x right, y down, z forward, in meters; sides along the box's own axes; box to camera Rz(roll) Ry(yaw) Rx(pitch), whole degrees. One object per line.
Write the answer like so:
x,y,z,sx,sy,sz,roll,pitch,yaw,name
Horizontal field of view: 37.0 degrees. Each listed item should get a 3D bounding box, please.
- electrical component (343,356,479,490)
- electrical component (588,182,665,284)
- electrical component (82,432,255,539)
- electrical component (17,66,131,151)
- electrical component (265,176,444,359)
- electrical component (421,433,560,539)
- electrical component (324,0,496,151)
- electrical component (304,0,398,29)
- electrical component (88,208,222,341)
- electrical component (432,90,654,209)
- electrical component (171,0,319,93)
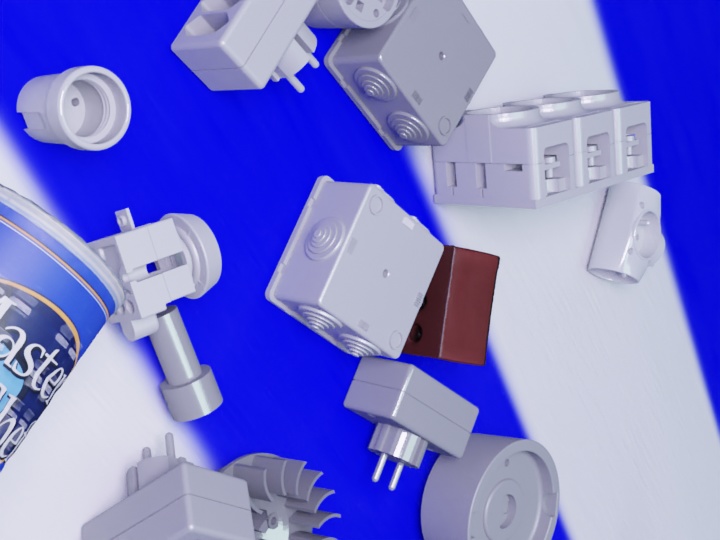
0.029,0.110,0.724,0.083,0.047,0.075,36,70,-42,electrical component
0.234,-0.025,0.915,0.079,0.044,0.077,25,77,-44,electrical component
-0.106,0.125,0.578,0.047,0.083,0.075,29,37,-44,electrical component
-0.141,-0.079,0.527,0.040,0.046,0.040,-8,101,-45,electrical component
0.000,0.000,0.679,0.100,0.048,0.099,38,69,-42,electrical component
0.090,0.171,0.784,0.108,0.060,0.108,-8,101,-45,electrical component
0.036,-0.137,0.697,0.099,0.048,0.099,48,62,-38,electrical component
-0.011,-0.172,0.645,0.055,0.047,0.055,-8,101,-45,electrical component
-0.108,-0.003,0.571,0.055,0.048,0.066,-23,99,-39,electrical component
0.133,-0.090,0.772,0.150,0.089,0.061,-18,108,-43,electrical component
-0.050,-0.133,0.611,0.076,0.047,0.083,45,64,-39,electrical component
